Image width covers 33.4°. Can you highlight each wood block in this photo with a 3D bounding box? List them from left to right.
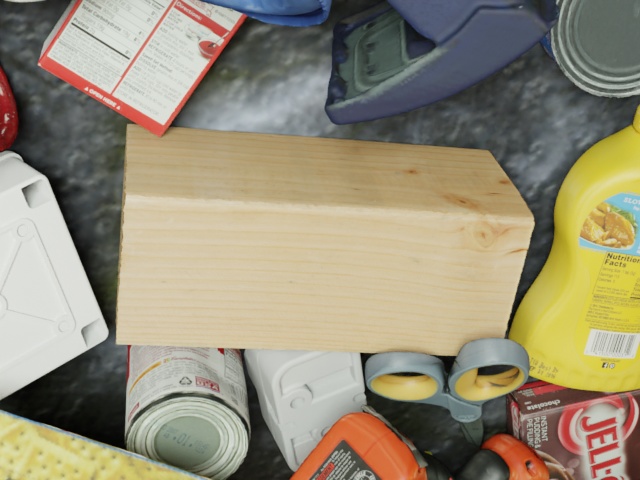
[{"bbox_3d":[-0.004,0.000,0.577,0.206,0.090,0.091,3,119,-11],"label":"wood block"}]

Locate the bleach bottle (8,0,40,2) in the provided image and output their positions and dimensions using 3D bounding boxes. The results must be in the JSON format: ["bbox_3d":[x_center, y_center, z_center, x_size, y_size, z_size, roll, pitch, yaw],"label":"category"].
[{"bbox_3d":[-0.138,-0.231,0.426,0.067,0.103,0.251,-30,131,-44],"label":"bleach bottle"}]

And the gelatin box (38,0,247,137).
[{"bbox_3d":[-0.088,-0.108,0.538,0.073,0.030,0.089,30,114,-22],"label":"gelatin box"}]

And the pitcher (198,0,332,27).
[{"bbox_3d":[-0.020,-0.212,0.385,0.144,0.149,0.243,19,90,-45],"label":"pitcher"}]

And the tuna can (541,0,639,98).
[{"bbox_3d":[0.159,-0.121,0.565,0.086,0.034,0.086,-4,119,-7],"label":"tuna can"}]

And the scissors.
[{"bbox_3d":[0.068,0.095,0.626,0.096,0.016,0.202,2,156,-4],"label":"scissors"}]

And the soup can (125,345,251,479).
[{"bbox_3d":[-0.076,0.084,0.606,0.068,0.102,0.068,-4,120,-7],"label":"soup can"}]

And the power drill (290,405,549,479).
[{"bbox_3d":[0.038,0.178,0.613,0.184,0.057,0.187,-54,144,3],"label":"power drill"}]

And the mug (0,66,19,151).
[{"bbox_3d":[-0.203,-0.056,0.506,0.081,0.117,0.093,-28,148,13],"label":"mug"}]

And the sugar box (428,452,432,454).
[{"bbox_3d":[0.024,0.226,0.734,0.093,0.048,0.176,2,122,-12],"label":"sugar box"}]

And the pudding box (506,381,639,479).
[{"bbox_3d":[0.173,0.142,0.711,0.090,0.039,0.113,-11,121,-4],"label":"pudding box"}]

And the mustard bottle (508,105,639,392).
[{"bbox_3d":[0.180,-0.004,0.620,0.096,0.058,0.192,7,118,-11],"label":"mustard bottle"}]
